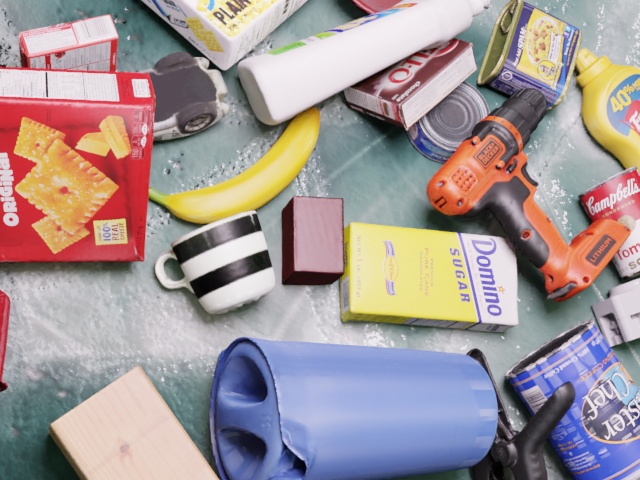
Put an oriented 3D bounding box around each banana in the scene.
[{"bbox_3d":[-0.069,-0.065,1.044,0.197,0.037,0.069,-29,86,-20],"label":"banana"}]

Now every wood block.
[{"bbox_3d":[-0.137,0.222,0.918,0.090,0.090,0.206,-34,86,-20],"label":"wood block"}]

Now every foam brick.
[{"bbox_3d":[-0.007,0.001,1.033,0.051,0.053,0.078,4,75,-14],"label":"foam brick"}]

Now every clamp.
[{"bbox_3d":[0.187,0.191,0.995,0.039,0.120,0.171,-13,102,-35],"label":"clamp"}]

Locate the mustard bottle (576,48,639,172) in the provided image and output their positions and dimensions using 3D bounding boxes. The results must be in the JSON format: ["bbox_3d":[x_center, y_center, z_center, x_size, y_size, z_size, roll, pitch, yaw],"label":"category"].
[{"bbox_3d":[0.342,-0.131,1.161,0.096,0.058,0.191,-39,87,-19],"label":"mustard bottle"}]

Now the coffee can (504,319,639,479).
[{"bbox_3d":[0.260,0.163,1.033,0.102,0.103,0.140,-31,84,-21],"label":"coffee can"}]

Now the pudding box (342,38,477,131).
[{"bbox_3d":[0.091,-0.168,1.089,0.113,0.039,0.090,-43,44,-20],"label":"pudding box"}]

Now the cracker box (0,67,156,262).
[{"bbox_3d":[-0.255,-0.062,0.926,0.213,0.164,0.072,0,34,-16],"label":"cracker box"}]

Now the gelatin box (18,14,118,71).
[{"bbox_3d":[-0.238,-0.175,1.009,0.089,0.073,0.030,-16,72,-18],"label":"gelatin box"}]

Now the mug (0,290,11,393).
[{"bbox_3d":[-0.321,0.085,0.916,0.117,0.093,0.081,-7,68,20],"label":"mug"}]

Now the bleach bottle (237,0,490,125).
[{"bbox_3d":[0.048,-0.192,1.052,0.250,0.103,0.068,-25,105,-9],"label":"bleach bottle"}]

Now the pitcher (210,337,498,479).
[{"bbox_3d":[0.029,0.149,0.951,0.242,0.145,0.149,4,65,-30],"label":"pitcher"}]

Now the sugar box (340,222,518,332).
[{"bbox_3d":[0.108,0.038,1.058,0.176,0.048,0.093,4,73,-13],"label":"sugar box"}]

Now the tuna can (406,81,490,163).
[{"bbox_3d":[0.134,-0.126,1.117,0.086,0.034,0.086,4,73,-14],"label":"tuna can"}]

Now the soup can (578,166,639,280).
[{"bbox_3d":[0.324,-0.017,1.118,0.068,0.069,0.102,-23,82,-20],"label":"soup can"}]

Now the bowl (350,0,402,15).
[{"bbox_3d":[0.077,-0.292,1.136,0.162,0.055,0.162,4,74,-14],"label":"bowl"}]

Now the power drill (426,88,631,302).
[{"bbox_3d":[0.219,-0.045,1.070,0.187,0.057,0.184,44,63,1],"label":"power drill"}]

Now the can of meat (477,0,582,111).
[{"bbox_3d":[0.228,-0.199,1.150,0.084,0.057,0.102,23,71,-10],"label":"can of meat"}]
